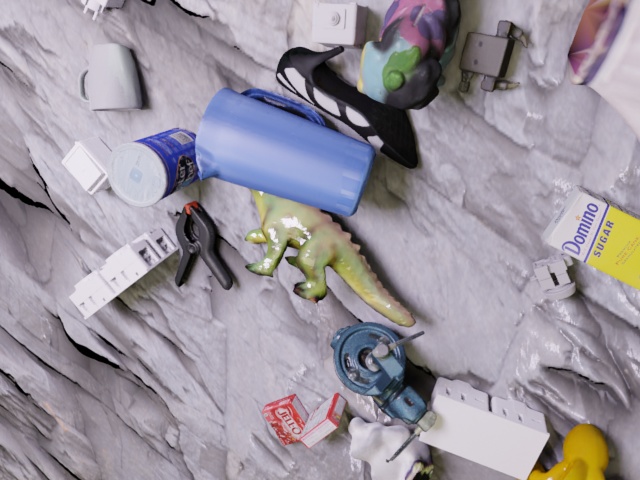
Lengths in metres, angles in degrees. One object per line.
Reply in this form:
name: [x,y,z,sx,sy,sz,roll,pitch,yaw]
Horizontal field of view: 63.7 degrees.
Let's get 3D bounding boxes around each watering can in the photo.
watering can: [0.421,-0.202,0.642,0.225,0.105,0.341,19,113,10]

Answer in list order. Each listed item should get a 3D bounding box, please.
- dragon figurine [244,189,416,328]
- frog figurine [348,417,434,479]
dragon figurine: [0.003,-0.042,0.827,0.411,0.123,0.240,23,106,6]
frog figurine: [0.125,0.398,0.961,0.161,0.124,0.134,35,132,41]
